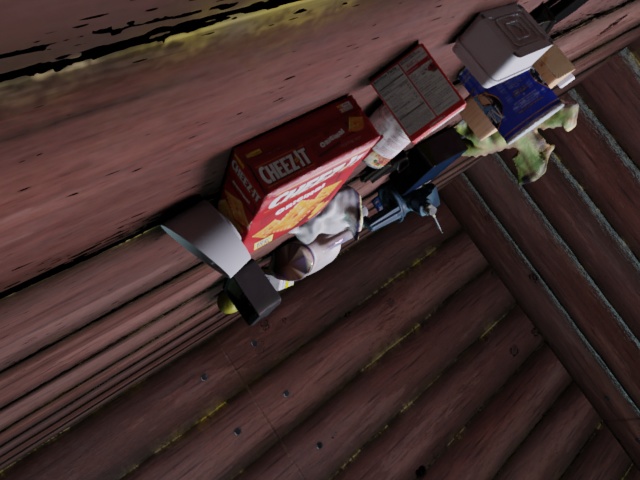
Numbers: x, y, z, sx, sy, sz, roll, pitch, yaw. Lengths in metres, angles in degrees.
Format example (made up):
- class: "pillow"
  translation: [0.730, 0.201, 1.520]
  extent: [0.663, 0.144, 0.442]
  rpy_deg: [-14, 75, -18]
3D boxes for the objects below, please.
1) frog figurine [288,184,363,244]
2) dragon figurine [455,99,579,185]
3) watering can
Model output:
- class: "frog figurine"
  translation: [0.003, -0.052, 1.040]
  extent: [0.159, 0.123, 0.137]
  rpy_deg: [2, 180, -2]
- class: "dragon figurine"
  translation: [0.480, -0.245, 1.342]
  extent: [0.124, 0.243, 0.403]
  rpy_deg: [-34, 174, -46]
- class: "watering can"
  translation: [-0.057, 0.051, 1.443]
  extent: [0.343, 0.104, 0.227]
  rpy_deg: [-26, 180, 38]
